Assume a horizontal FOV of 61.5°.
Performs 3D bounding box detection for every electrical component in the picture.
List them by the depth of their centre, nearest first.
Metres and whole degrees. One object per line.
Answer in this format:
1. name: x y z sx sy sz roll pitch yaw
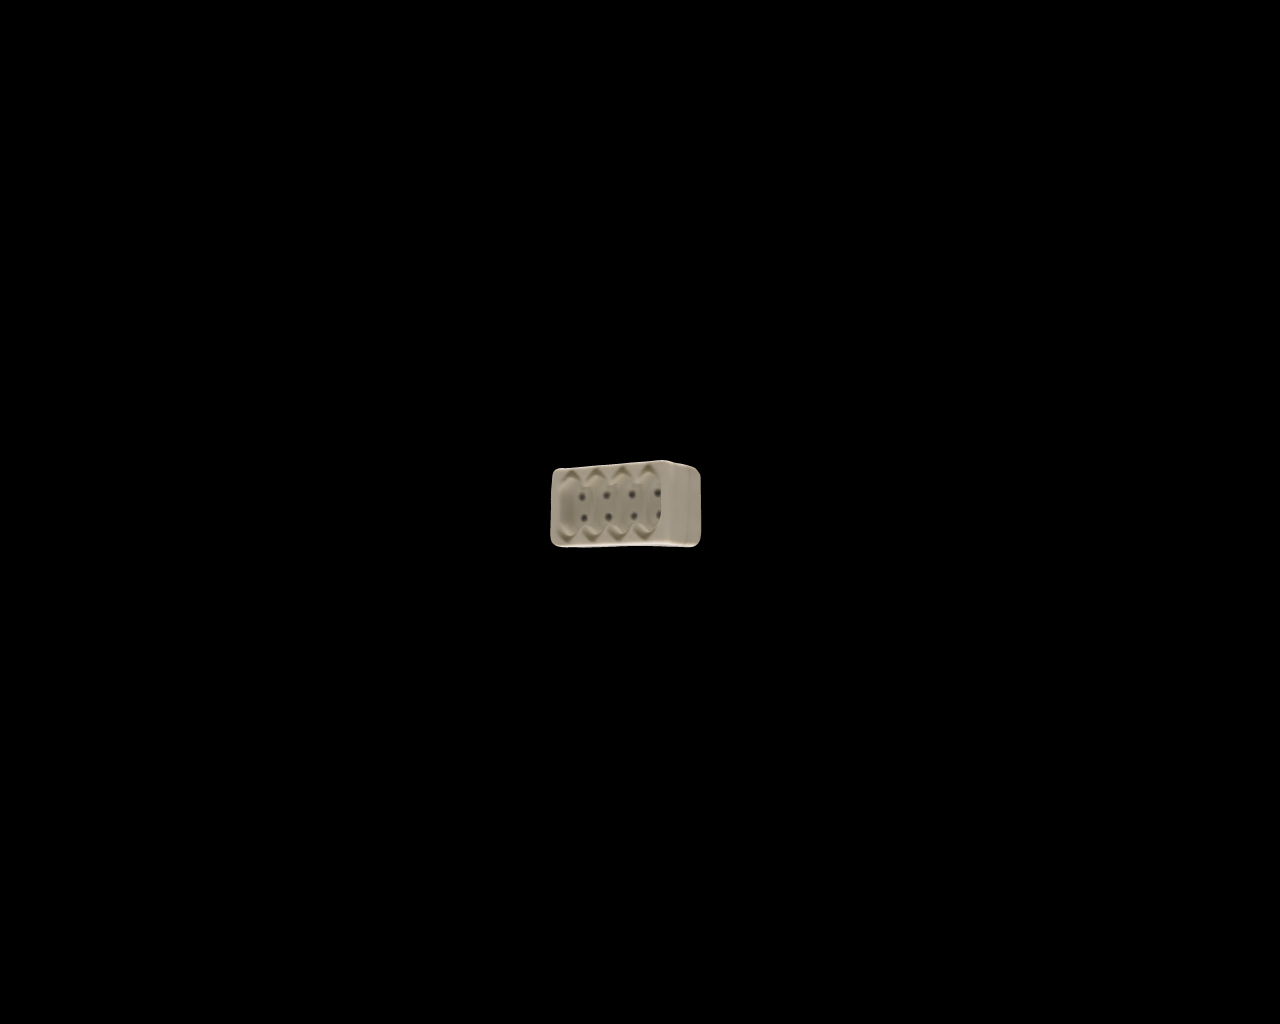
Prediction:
1. electrical component: 0.001 -0.003 0.650 0.083 0.047 0.076 -2 -3 31
